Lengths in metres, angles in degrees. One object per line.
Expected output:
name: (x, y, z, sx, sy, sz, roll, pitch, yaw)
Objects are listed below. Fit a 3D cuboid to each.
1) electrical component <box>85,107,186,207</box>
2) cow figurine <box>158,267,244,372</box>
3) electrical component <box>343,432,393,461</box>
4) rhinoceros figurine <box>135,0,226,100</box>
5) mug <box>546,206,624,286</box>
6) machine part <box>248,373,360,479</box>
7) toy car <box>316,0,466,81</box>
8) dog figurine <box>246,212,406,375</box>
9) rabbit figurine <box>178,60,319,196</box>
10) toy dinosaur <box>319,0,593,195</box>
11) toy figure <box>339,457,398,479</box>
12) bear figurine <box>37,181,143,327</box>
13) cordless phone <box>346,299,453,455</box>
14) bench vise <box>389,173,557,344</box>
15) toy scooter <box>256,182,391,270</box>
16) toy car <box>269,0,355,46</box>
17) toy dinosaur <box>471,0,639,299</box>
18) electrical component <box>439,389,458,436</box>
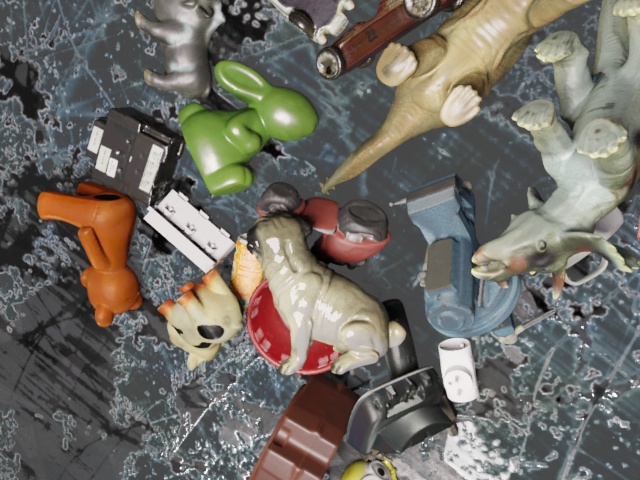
electrical component: (-0.276, -0.129, 0.792, 0.134, 0.058, 0.114, 29, 107, 7)
cow figurine: (-0.170, 0.124, 0.787, 0.127, 0.085, 0.195, 53, 145, -6)
electrical component: (0.089, 0.288, 0.808, 0.078, 0.045, 0.102, 40, 110, 32)
rhinoceros figurine: (-0.181, -0.285, 0.718, 0.112, 0.073, 0.190, 7, 106, 14)
mug: (0.312, -0.006, 0.652, 0.107, 0.081, 0.109, -34, 84, 12)
machine part: (-0.031, 0.305, 0.759, 0.087, 0.201, 0.200, 27, 110, 11)
toy car: (0.077, -0.246, 0.616, 0.202, 0.089, 0.053, -21, 98, 46)
dog figurine: (0.008, 0.053, 0.660, 0.172, 0.121, 0.190, -9, 104, 2)
rabbit figurine: (-0.091, -0.156, 0.724, 0.170, 0.121, 0.159, -24, 90, 1)
toy dinosaur: (0.144, -0.183, 0.588, 0.471, 0.198, 0.105, -37, 91, 26)
toy figure: (0.103, 0.416, 0.816, 0.089, 0.082, 0.180, -40, 93, 18)
bear figurine: (-0.336, 0.022, 0.818, 0.132, 0.120, 0.195, 14, 112, 15)
cordless phone: (0.091, 0.176, 0.717, 0.089, 0.146, 0.184, -22, 80, 52)
bench vise: (0.187, 0.041, 0.668, 0.129, 0.224, 0.240, -28, 125, 24)
toy scooter: (-0.002, -0.002, 0.739, 0.184, 0.075, 0.135, 15, 131, -2)
toy car: (-0.045, -0.332, 0.680, 0.202, 0.056, 0.073, 41, 104, 1)
toy dinosaur: (0.303, -0.119, 0.572, 0.131, 0.405, 0.192, 14, 155, 44)
electrical component: (0.163, 0.248, 0.786, 0.063, 0.021, 0.094, -25, 94, 20)
